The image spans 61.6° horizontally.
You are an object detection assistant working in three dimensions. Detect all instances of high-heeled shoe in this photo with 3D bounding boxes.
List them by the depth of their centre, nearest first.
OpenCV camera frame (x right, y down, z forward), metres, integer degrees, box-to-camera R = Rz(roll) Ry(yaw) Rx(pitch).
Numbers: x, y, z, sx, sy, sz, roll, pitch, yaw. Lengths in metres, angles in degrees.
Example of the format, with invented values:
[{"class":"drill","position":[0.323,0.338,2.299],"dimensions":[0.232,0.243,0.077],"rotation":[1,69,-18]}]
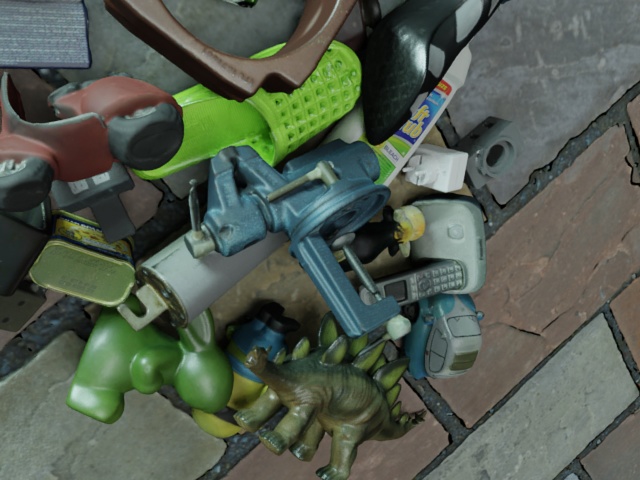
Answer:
[{"class":"high-heeled shoe","position":[0.134,-0.218,0.586],"dimensions":[0.145,0.086,0.248],"rotation":[-12,136,-46]}]

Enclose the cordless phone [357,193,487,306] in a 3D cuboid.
[{"class":"cordless phone","position":[0.129,0.019,0.729],"dimensions":[0.184,0.089,0.146],"rotation":[-17,118,-12]}]

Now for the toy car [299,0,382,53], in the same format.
[{"class":"toy car","position":[0.002,-0.292,0.555],"dimensions":[0.089,0.053,0.201],"rotation":[-21,121,2]}]

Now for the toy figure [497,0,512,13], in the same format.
[{"class":"toy figure","position":[0.172,-0.308,0.620],"dimensions":[0.154,0.064,0.058],"rotation":[-3,76,-27]}]

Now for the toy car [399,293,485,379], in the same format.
[{"class":"toy car","position":[0.184,0.147,0.794],"dimensions":[0.109,0.103,0.161],"rotation":[2,109,-23]}]

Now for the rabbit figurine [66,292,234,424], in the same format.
[{"class":"rabbit figurine","position":[-0.177,0.134,0.623],"dimensions":[0.170,0.121,0.159],"rotation":[21,80,-14]}]

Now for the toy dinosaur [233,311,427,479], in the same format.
[{"class":"toy dinosaur","position":[0.038,0.218,0.719],"dimensions":[0.198,0.105,0.470],"rotation":[-54,141,-12]}]

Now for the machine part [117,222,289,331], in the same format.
[{"class":"machine part","position":[-0.109,0.015,0.582],"dimensions":[0.243,0.079,0.079],"rotation":[-43,127,-39]}]

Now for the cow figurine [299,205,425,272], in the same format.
[{"class":"cow figurine","position":[0.054,-0.002,0.654],"dimensions":[0.167,0.098,0.068],"rotation":[-17,100,-1]}]

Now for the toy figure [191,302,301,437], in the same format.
[{"class":"toy figure","position":[-0.099,0.166,0.689],"dimensions":[0.089,0.082,0.180],"rotation":[21,103,-33]}]

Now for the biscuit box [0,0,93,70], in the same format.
[{"class":"biscuit box","position":[-0.308,-0.182,0.461],"dimensions":[0.203,0.059,0.062],"rotation":[-6,114,-22]}]

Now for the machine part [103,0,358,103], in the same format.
[{"class":"machine part","position":[-0.071,-0.238,0.459],"dimensions":[0.201,0.087,0.201],"rotation":[33,86,-28]}]

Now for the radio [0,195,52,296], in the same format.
[{"class":"radio","position":[-0.353,-0.049,0.456],"dimensions":[0.229,0.131,0.073],"rotation":[34,95,-31]}]

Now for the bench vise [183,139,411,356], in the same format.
[{"class":"bench vise","position":[-0.004,0.003,0.526],"dimensions":[0.223,0.240,0.129],"rotation":[-25,164,-34]}]

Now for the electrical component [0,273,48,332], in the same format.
[{"class":"electrical component","position":[-0.336,0.055,0.561],"dimensions":[0.102,0.045,0.078],"rotation":[-50,150,6]}]

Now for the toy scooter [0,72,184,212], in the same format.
[{"class":"toy scooter","position":[-0.221,-0.105,0.474],"dimensions":[0.184,0.135,0.075],"rotation":[-28,151,-29]}]

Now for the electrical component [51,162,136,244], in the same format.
[{"class":"electrical component","position":[-0.227,-0.056,0.533],"dimensions":[0.075,0.048,0.119],"rotation":[-22,90,-12]}]
